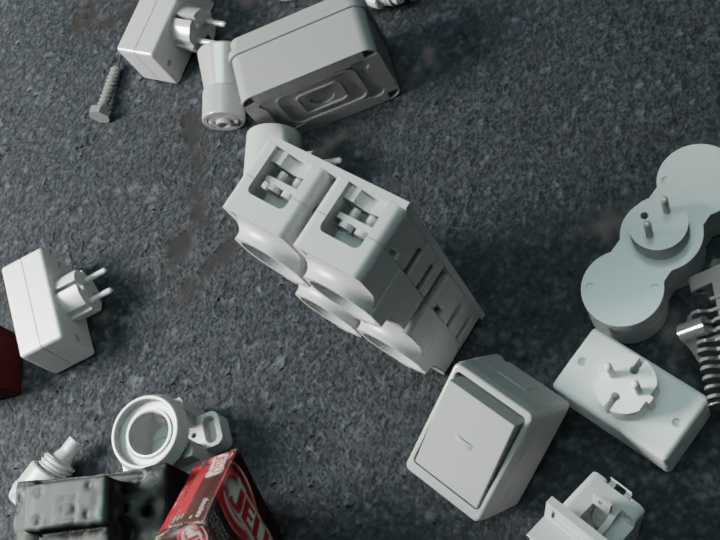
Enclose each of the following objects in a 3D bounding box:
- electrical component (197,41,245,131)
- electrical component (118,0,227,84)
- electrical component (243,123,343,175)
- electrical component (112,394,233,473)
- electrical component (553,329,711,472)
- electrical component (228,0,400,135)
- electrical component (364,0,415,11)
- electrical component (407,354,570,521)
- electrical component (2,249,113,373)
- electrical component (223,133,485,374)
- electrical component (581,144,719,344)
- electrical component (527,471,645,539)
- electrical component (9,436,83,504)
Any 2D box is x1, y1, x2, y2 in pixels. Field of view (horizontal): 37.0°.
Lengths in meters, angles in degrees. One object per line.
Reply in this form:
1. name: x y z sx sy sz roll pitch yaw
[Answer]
1. electrical component: -0.110 -0.146 0.871 0.044 0.044 0.065 -7 71 18
2. electrical component: -0.147 -0.203 0.904 0.076 0.047 0.083 14 74 25
3. electrical component: -0.051 -0.070 0.814 0.079 0.043 0.077 -6 67 19
4. electrical component: -0.139 0.121 0.761 0.078 0.057 0.058 -23 63 11
5. electrical component: 0.164 0.074 0.656 0.083 0.075 0.047 34 83 29
6. electrical component: -0.035 -0.155 0.825 0.113 0.078 0.057 -20 66 12
7. electrical component: 0.009 -0.227 0.860 0.078 0.040 0.040 16 75 26
8. electrical component: 0.075 0.109 0.670 0.062 0.061 0.096 34 111 29
9. electrical component: -0.228 0.024 0.840 0.076 0.047 0.083 -27 62 8
10. electrical component: 0.000 0.000 0.685 0.105 0.186 0.060 28 80 28
11. electrical component: 0.192 -0.023 0.687 0.052 0.073 0.138 33 83 28
12. electrical component: 0.134 0.158 0.637 0.064 0.081 0.042 -38 58 -24
13. electrical component: -0.229 0.151 0.795 0.035 0.035 0.061 31 79 28
